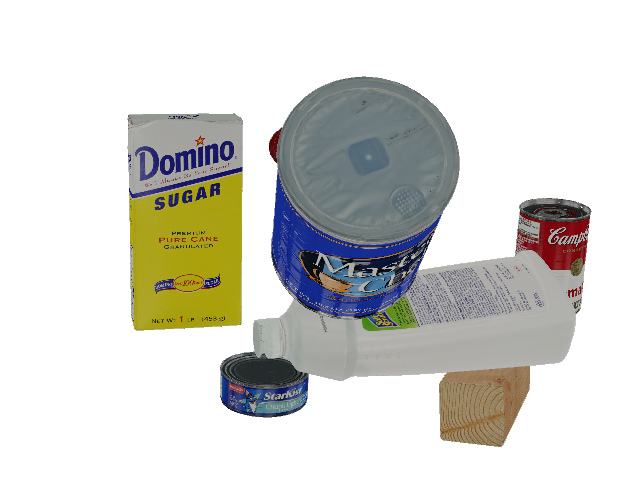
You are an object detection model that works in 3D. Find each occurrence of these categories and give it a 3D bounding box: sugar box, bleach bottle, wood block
[{"bbox_3d":[-0.112,-0.016,0.889,0.093,0.176,0.048,-3,15,-14],"label":"sugar box"},{"bbox_3d":[0.069,0.063,0.853,0.250,0.068,0.102,-4,34,-15],"label":"bleach bottle"},{"bbox_3d":[0.242,0.212,1.545,0.091,0.090,0.205,3,15,20],"label":"wood block"}]

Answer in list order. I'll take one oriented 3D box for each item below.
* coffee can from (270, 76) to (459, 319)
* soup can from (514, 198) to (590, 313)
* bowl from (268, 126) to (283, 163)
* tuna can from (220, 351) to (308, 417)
[{"bbox_3d":[0.022,-0.021,0.657,0.102,0.103,0.140,0,-22,-4],"label":"coffee can"},{"bbox_3d":[0.224,0.017,1.040,0.068,0.102,0.068,1,18,0],"label":"soup can"},{"bbox_3d":[0.027,-0.072,1.089,0.162,0.055,0.162,2,31,-2],"label":"bowl"},{"bbox_3d":[-0.054,0.137,1.023,0.086,0.034,0.086,3,15,-1],"label":"tuna can"}]
